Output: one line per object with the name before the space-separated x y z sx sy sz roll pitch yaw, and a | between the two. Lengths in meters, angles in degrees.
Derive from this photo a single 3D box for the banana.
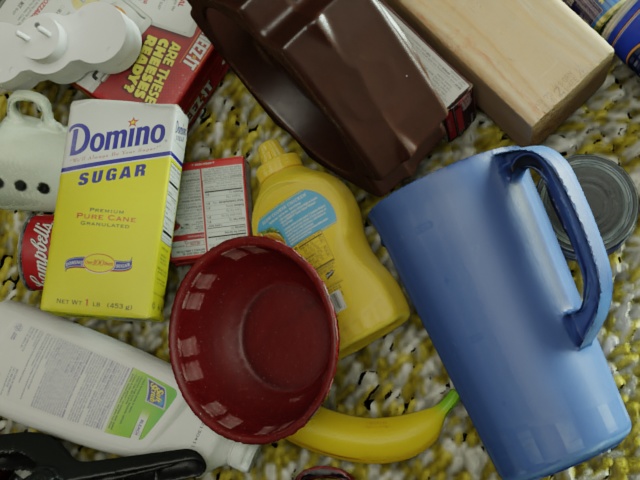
banana | 0.014 0.146 0.880 0.198 0.037 0.069 7 62 9

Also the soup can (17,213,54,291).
soup can | -0.199 0.013 0.919 0.102 0.068 0.068 2 80 8

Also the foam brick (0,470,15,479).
foam brick | -0.306 0.212 0.908 0.053 0.051 0.078 30 86 11

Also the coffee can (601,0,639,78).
coffee can | 0.310 -0.147 0.849 0.103 0.102 0.140 -40 77 0

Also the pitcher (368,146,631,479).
pitcher | 0.149 0.054 0.821 0.145 0.149 0.243 -23 80 -1

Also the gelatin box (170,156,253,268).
gelatin box | -0.096 -0.024 0.929 0.073 0.030 0.089 -7 78 6

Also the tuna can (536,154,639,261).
tuna can | 0.217 -0.027 0.877 0.086 0.033 0.086 -2 80 9

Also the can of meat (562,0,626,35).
can of meat | 0.239 -0.228 0.893 0.102 0.057 0.084 -36 78 -12

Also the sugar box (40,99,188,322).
sugar box | -0.164 -0.024 0.862 0.093 0.048 0.176 3 81 8

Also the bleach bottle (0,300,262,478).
bleach bottle | -0.171 0.140 0.896 0.251 0.068 0.102 22 86 10

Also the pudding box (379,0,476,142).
pudding box | 0.080 -0.140 0.891 0.039 0.090 0.113 -46 76 -1

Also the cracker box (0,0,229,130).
cracker box | -0.178 -0.206 0.954 0.214 0.072 0.164 32 88 12

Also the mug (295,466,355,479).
mug | 0.005 0.231 0.844 0.081 0.093 0.117 -3 43 3

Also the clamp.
clamp | -0.205 0.194 0.834 0.210 0.036 0.164 19 42 29

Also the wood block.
wood block | 0.131 -0.180 0.874 0.090 0.090 0.206 -43 76 1

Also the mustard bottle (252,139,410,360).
mustard bottle | -0.006 0.001 0.892 0.096 0.058 0.192 -34 74 29

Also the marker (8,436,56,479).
marker | -0.264 0.218 0.907 0.020 0.020 0.121 31 75 13

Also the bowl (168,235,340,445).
bowl | -0.042 0.078 0.845 0.162 0.055 0.162 -1 87 32
